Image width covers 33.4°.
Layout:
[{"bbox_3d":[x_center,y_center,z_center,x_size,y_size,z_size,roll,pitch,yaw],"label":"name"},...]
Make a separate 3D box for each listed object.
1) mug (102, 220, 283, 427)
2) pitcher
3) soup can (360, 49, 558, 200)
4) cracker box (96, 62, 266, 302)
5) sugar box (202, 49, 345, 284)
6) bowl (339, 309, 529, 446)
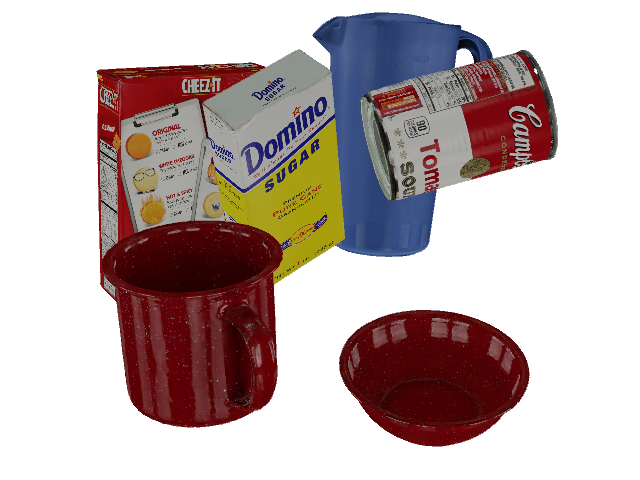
[{"bbox_3d":[-0.057,0.048,0.554,0.093,0.081,0.117,-18,29,-33],"label":"mug"},{"bbox_3d":[0.079,-0.111,1.103,0.149,0.243,0.144,12,15,32],"label":"pitcher"},{"bbox_3d":[0.081,-0.068,0.639,0.102,0.068,0.068,-15,1,-3],"label":"soup can"},{"bbox_3d":[-0.126,-0.057,1.016,0.163,0.214,0.072,-8,21,-30],"label":"cracker box"},{"bbox_3d":[-0.031,-0.050,0.824,0.093,0.176,0.048,-33,54,-23],"label":"sugar box"},{"bbox_3d":[0.096,0.127,0.922,0.162,0.055,0.162,0,32,0],"label":"bowl"}]
